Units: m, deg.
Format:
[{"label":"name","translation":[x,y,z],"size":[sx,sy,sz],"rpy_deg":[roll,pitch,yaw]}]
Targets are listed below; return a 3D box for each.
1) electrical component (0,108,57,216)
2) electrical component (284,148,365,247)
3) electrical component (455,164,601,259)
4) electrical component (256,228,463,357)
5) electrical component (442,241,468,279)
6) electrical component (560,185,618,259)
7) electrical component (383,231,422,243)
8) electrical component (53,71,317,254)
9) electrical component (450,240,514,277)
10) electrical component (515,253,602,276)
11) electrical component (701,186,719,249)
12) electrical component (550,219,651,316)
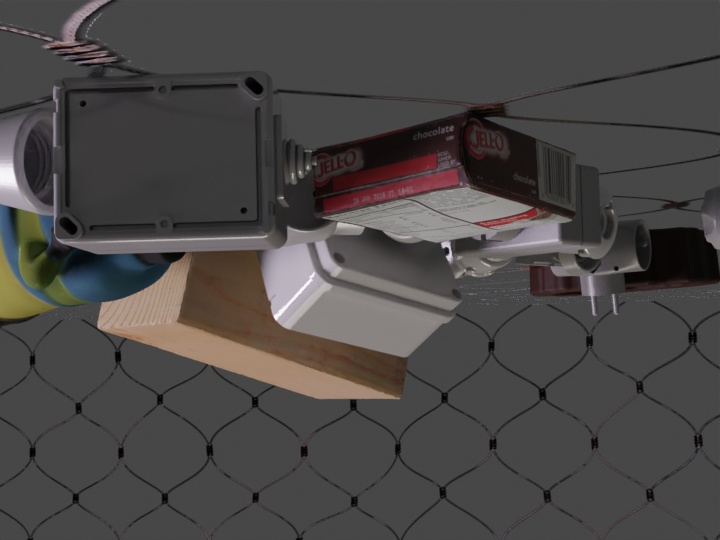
[{"label":"electrical component","translation":[-0.156,-0.045,0.453],"size":[0.065,0.044,0.044],"rpy_deg":[2,177,22]},{"label":"electrical component","translation":[-0.020,-0.037,0.581],"size":[0.079,0.043,0.077],"rpy_deg":[0,175,-15]},{"label":"electrical component","translation":[0.084,-0.035,0.627],"size":[0.076,0.047,0.083],"rpy_deg":[3,174,-41]},{"label":"electrical component","translation":[0.000,0.000,0.669],"size":[0.113,0.078,0.057],"rpy_deg":[17,130,-37]},{"label":"electrical component","translation":[0.087,-0.017,0.895],"size":[0.048,0.048,0.062],"rpy_deg":[-5,-179,43]},{"label":"electrical component","translation":[0.136,-0.032,0.711],"size":[0.062,0.048,0.048],"rpy_deg":[4,180,39]},{"label":"electrical component","translation":[0.029,-0.036,0.641],"size":[0.040,0.040,0.078],"rpy_deg":[-2,176,7]},{"label":"electrical component","translation":[-0.064,-0.039,0.417],"size":[0.096,0.061,0.061],"rpy_deg":[-2,176,2]},{"label":"electrical component","translation":[0.103,-0.022,0.828],"size":[0.048,0.048,0.062],"rpy_deg":[1,169,-26]},{"label":"electrical component","translation":[0.161,-0.021,0.862],"size":[0.066,0.048,0.055],"rpy_deg":[2,-178,-42]},{"label":"electrical component","translation":[0.257,-0.036,0.696],"size":[0.062,0.043,0.043],"rpy_deg":[-6,174,36]},{"label":"electrical component","translation":[0.205,0.000,0.913],"size":[0.077,0.079,0.043],"rpy_deg":[-4,-176,33]}]
